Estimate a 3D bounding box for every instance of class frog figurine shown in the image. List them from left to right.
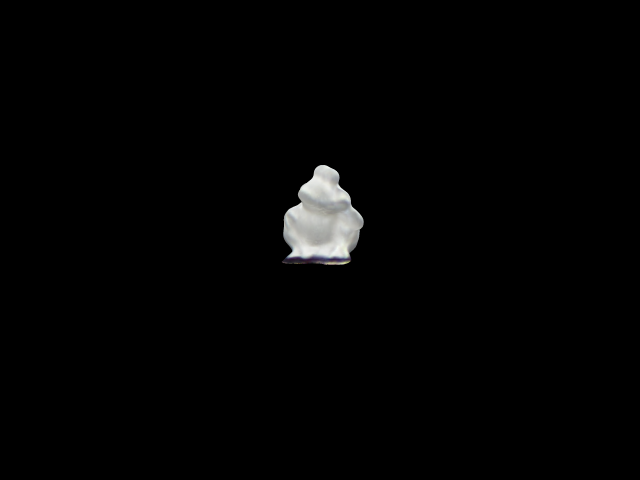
[{"bbox_3d":[0.003,-0.043,0.850,0.137,0.159,0.123,3,4,36],"label":"frog figurine"}]
